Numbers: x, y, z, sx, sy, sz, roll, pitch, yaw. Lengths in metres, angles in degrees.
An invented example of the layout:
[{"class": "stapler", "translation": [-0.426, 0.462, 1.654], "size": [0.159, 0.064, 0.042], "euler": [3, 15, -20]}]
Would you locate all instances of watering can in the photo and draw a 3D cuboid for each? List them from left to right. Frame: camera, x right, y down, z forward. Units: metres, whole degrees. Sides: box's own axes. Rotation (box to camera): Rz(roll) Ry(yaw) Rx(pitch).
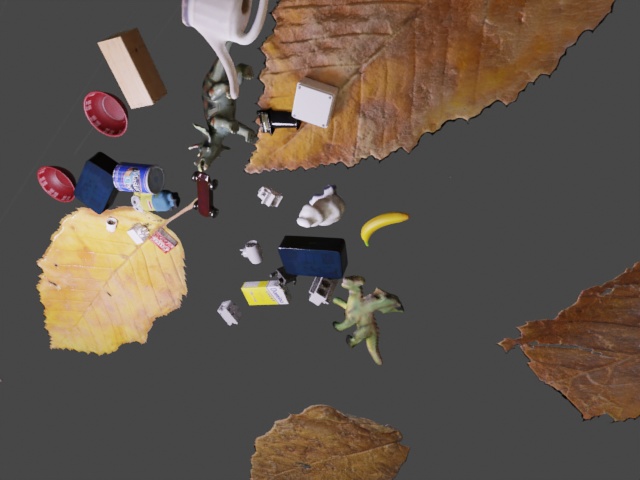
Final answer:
[{"class": "watering can", "translation": [-0.257, -0.561, 1.331], "size": [0.225, 0.105, 0.343], "euler": [21, 106, 9]}]

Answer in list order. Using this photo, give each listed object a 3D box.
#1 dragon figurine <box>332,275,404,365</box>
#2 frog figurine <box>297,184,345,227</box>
[{"class": "dragon figurine", "translation": [0.191, 0.279, 1.861], "size": [0.240, 0.125, 0.406], "euler": [-30, 113, 28]}, {"class": "frog figurine", "translation": [0.005, -0.081, 1.605], "size": [0.136, 0.163, 0.120], "euler": [-12, 123, 29]}]
